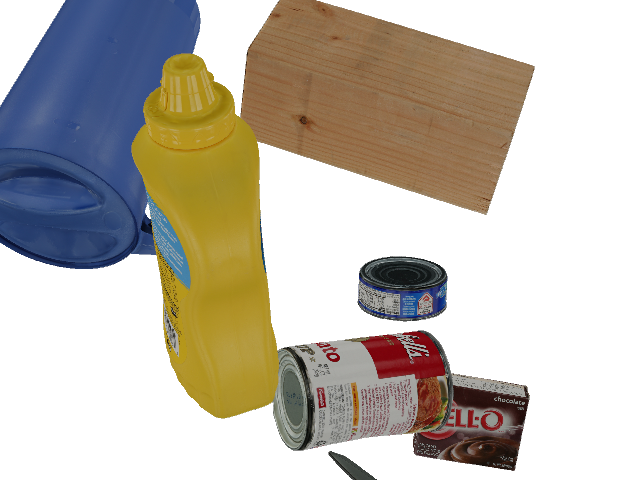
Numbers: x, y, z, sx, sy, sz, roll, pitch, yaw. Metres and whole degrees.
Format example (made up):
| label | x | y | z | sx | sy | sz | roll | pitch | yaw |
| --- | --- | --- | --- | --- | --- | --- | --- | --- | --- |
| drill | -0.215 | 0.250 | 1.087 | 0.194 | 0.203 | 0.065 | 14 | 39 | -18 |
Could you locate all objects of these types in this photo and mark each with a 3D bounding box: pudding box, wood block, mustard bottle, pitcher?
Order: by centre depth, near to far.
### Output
| label | x | y | z | sx | sy | sz | roll | pitch | yaw |
| --- | --- | --- | --- | --- | --- | --- | --- | --- | --- |
| mustard bottle | -0.057 | -0.006 | 0.529 | 0.058 | 0.192 | 0.096 | -14 | 43 | -13 |
| pitcher | -0.163 | -0.103 | 0.830 | 0.145 | 0.242 | 0.149 | -6 | -41 | 24 |
| wood block | 0.050 | -0.108 | 0.835 | 0.206 | 0.091 | 0.090 | 19 | 47 | 7 |
| pudding box | 0.162 | 0.194 | 1.154 | 0.113 | 0.090 | 0.039 | 8 | 21 | 2 |

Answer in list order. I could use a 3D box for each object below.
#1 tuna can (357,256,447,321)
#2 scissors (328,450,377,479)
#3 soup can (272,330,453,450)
| label | x | y | z | sx | sy | sz | roll | pitch | yaw |
| --- | --- | --- | --- | --- | --- | --- | --- | --- | --- |
| tuna can | 0.079 | 0.045 | 1.020 | 0.086 | 0.034 | 0.086 | 0 | 20 | 0 |
| scissors | 0.085 | 0.154 | 0.525 | 0.096 | 0.016 | 0.202 | -2 | 23 | -23 |
| soup can | 0.025 | 0.098 | 0.696 | 0.102 | 0.068 | 0.069 | -4 | 2 | -23 |
